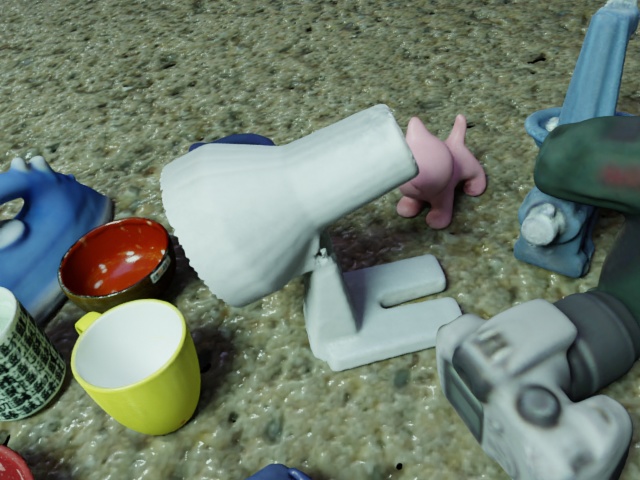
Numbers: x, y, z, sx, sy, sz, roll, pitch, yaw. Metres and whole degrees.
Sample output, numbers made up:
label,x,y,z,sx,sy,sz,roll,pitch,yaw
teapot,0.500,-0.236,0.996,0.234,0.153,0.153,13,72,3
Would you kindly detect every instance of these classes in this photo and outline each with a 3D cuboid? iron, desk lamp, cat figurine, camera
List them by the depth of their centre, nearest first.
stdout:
label,x,y,z,sx,sy,sz,roll,pitch,yaw
camera,0.170,0.094,0.404,0.137,0.101,0.142,-25,45,-12
desk lamp,0.004,0.002,0.456,0.203,0.214,0.117,-14,43,-1
cat figurine,0.115,-0.077,0.581,0.067,0.118,0.128,26,56,34
iron,-0.325,-0.007,0.595,0.118,0.142,0.258,9,48,22

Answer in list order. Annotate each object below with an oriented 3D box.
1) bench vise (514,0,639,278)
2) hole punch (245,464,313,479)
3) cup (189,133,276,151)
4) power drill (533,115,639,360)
label,x,y,z,sx,sy,sz,roll,pitch,yaw
bench vise,0.237,-0.086,0.487,0.121,0.220,0.207,5,46,19
hole punch,-0.028,0.196,0.353,0.101,0.091,0.108,-39,49,-25
cup,-0.092,-0.058,0.626,0.117,0.095,0.092,22,54,31
power drill,0.263,0.003,0.398,0.228,0.209,0.076,22,53,31
